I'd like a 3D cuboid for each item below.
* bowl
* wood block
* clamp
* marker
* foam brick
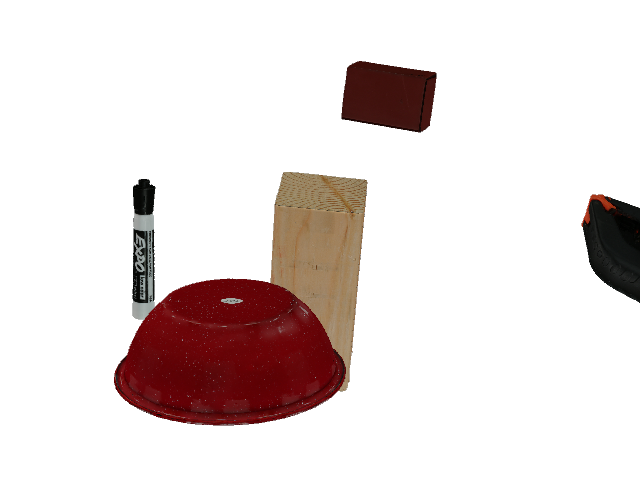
[{"bbox_3d":[-0.062,0.067,0.736,0.162,0.055,0.162,0,17,0],"label":"bowl"},{"bbox_3d":[-0.005,0.043,1.114,0.090,0.206,0.090,6,25,3],"label":"wood block"},{"bbox_3d":[0.246,0.027,0.713,0.120,0.039,0.171,-5,44,-26],"label":"clamp"},{"bbox_3d":[-0.150,0.008,0.906,0.020,0.121,0.020,3,16,-1],"label":"marker"},{"bbox_3d":[0.064,-0.135,0.998,0.078,0.051,0.053,12,17,14],"label":"foam brick"}]
